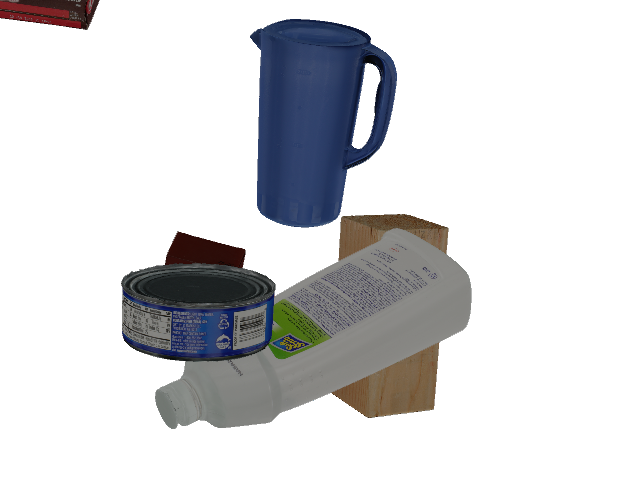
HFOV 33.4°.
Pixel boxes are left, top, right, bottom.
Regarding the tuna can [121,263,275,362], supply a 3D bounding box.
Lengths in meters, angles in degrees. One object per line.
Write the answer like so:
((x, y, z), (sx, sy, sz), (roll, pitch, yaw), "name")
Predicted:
((-0.069, 0.039, 0.599), (0.086, 0.034, 0.086), (3, 13, -1), "tuna can")

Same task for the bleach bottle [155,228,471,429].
((-0.010, 0.070, 0.786), (0.250, 0.068, 0.103), (-22, 36, -31), "bleach bottle")

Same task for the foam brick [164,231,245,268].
((-0.125, 0.033, 1.136), (0.078, 0.051, 0.053), (15, 31, 1), "foam brick")

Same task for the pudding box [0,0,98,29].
((-0.232, -0.224, 0.906), (0.090, 0.039, 0.113), (7, 36, -5), "pudding box")

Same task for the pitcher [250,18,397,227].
((-0.007, -0.142, 1.312), (0.144, 0.243, 0.149), (-6, 26, -24), "pitcher")

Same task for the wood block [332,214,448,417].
((0.074, 0.080, 1.184), (0.090, 0.206, 0.091), (-3, 13, -28), "wood block")
